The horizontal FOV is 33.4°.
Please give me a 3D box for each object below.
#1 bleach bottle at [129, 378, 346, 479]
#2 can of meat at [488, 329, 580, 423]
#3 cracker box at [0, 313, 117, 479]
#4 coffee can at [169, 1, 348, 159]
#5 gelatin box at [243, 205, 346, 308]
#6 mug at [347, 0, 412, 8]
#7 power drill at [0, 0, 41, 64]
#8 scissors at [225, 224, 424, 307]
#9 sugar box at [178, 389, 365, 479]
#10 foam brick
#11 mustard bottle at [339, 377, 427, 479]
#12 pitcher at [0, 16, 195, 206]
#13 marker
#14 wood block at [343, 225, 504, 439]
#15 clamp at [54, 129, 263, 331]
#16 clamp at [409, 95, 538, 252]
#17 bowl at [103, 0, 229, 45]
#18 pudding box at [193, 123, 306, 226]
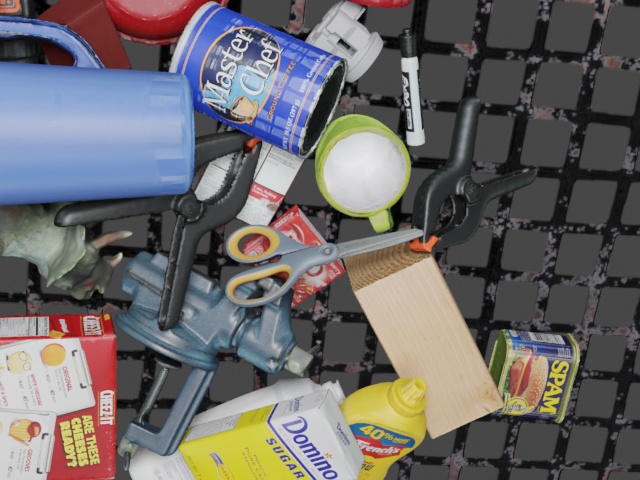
[{"bbox_3d":[-0.086,0.228,1.212,0.251,0.068,0.102,-24,118,1],"label":"bleach bottle"},{"bbox_3d":[0.240,0.154,1.219,0.084,0.057,0.102,7,112,-7],"label":"can of meat"},{"bbox_3d":[-0.314,0.160,1.068,0.213,0.072,0.164,-1,110,-15],"label":"cracker box"},{"bbox_3d":[-0.058,-0.150,1.002,0.140,0.102,0.103,25,110,8],"label":"coffee can"},{"bbox_3d":[-0.028,0.018,1.143,0.073,0.030,0.089,-35,113,9],"label":"gelatin box"},{"bbox_3d":[0.043,-0.271,1.001,0.117,0.093,0.081,20,118,18],"label":"mug"},{"bbox_3d":[-0.356,-0.209,0.994,0.187,0.057,0.184,-2,110,-9],"label":"power drill"},{"bbox_3d":[-0.007,0.001,1.062,0.201,0.096,0.016,-26,152,-5],"label":"scissors"},{"bbox_3d":[-0.052,0.224,1.123,0.176,0.048,0.093,-19,108,25],"label":"sugar box"},{"bbox_3d":[-0.224,-0.183,1.004,0.053,0.051,0.078,14,138,35],"label":"foam brick"},{"bbox_3d":[0.059,0.204,1.145,0.096,0.058,0.192,22,133,-16],"label":"mustard bottle"},{"bbox_3d":[-0.233,-0.103,0.930,0.242,0.145,0.149,-1,123,-9],"label":"pitcher"},{"bbox_3d":[0.093,-0.156,1.087,0.020,0.020,0.121,-8,114,-3],"label":"marker"},{"bbox_3d":[0.113,0.099,1.162,0.091,0.090,0.206,-26,114,5],"label":"wood block"},{"bbox_3d":[-0.129,-0.024,1.032,0.209,0.036,0.164,-40,120,-14],"label":"clamp"},{"bbox_3d":[0.156,-0.049,1.099,0.120,0.039,0.171,35,76,-18],"label":"clamp"},{"bbox_3d":[-0.157,-0.256,0.996,0.162,0.055,0.162,-2,113,-5],"label":"bowl"},{"bbox_3d":[-0.071,-0.076,1.093,0.090,0.039,0.113,26,105,-13],"label":"pudding box"}]
